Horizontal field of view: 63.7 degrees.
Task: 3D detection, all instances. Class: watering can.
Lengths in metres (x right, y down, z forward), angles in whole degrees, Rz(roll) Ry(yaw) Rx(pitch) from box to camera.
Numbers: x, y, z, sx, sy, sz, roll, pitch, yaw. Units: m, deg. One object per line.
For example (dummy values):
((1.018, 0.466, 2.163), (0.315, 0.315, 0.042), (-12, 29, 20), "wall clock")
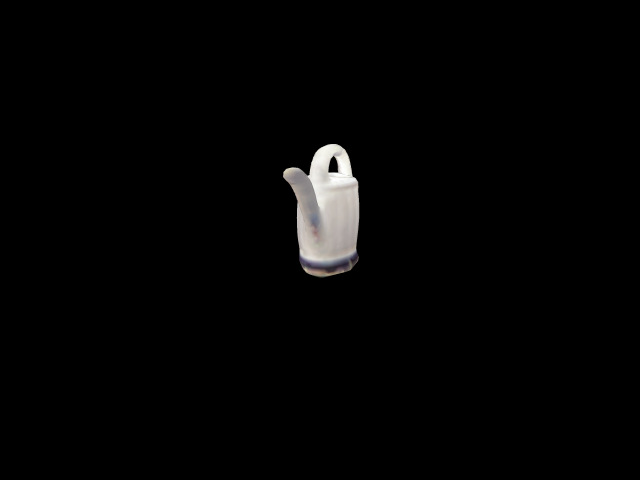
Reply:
((0.003, -0.043, 0.850), (0.104, 0.222, 0.351), (3, 13, 16), "watering can")
